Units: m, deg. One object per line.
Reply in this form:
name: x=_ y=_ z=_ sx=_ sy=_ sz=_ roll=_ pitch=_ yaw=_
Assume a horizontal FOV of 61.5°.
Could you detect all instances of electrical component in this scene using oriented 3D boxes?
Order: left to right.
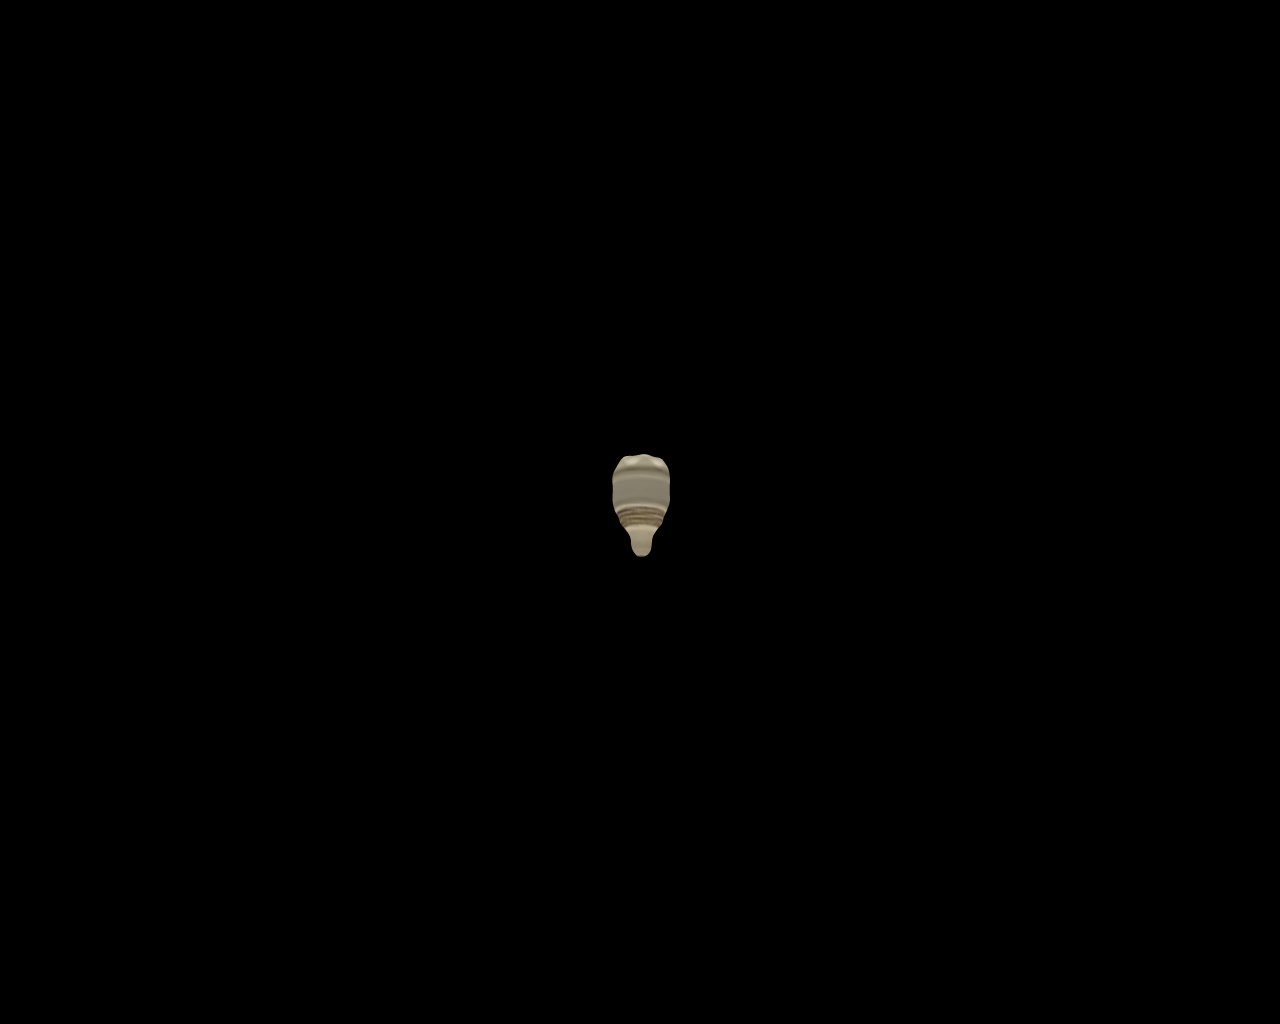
electrical component: x=0.001 y=-0.003 z=0.650 sx=0.035 sy=0.061 sz=0.035 roll=0 pitch=-14 yaw=0
